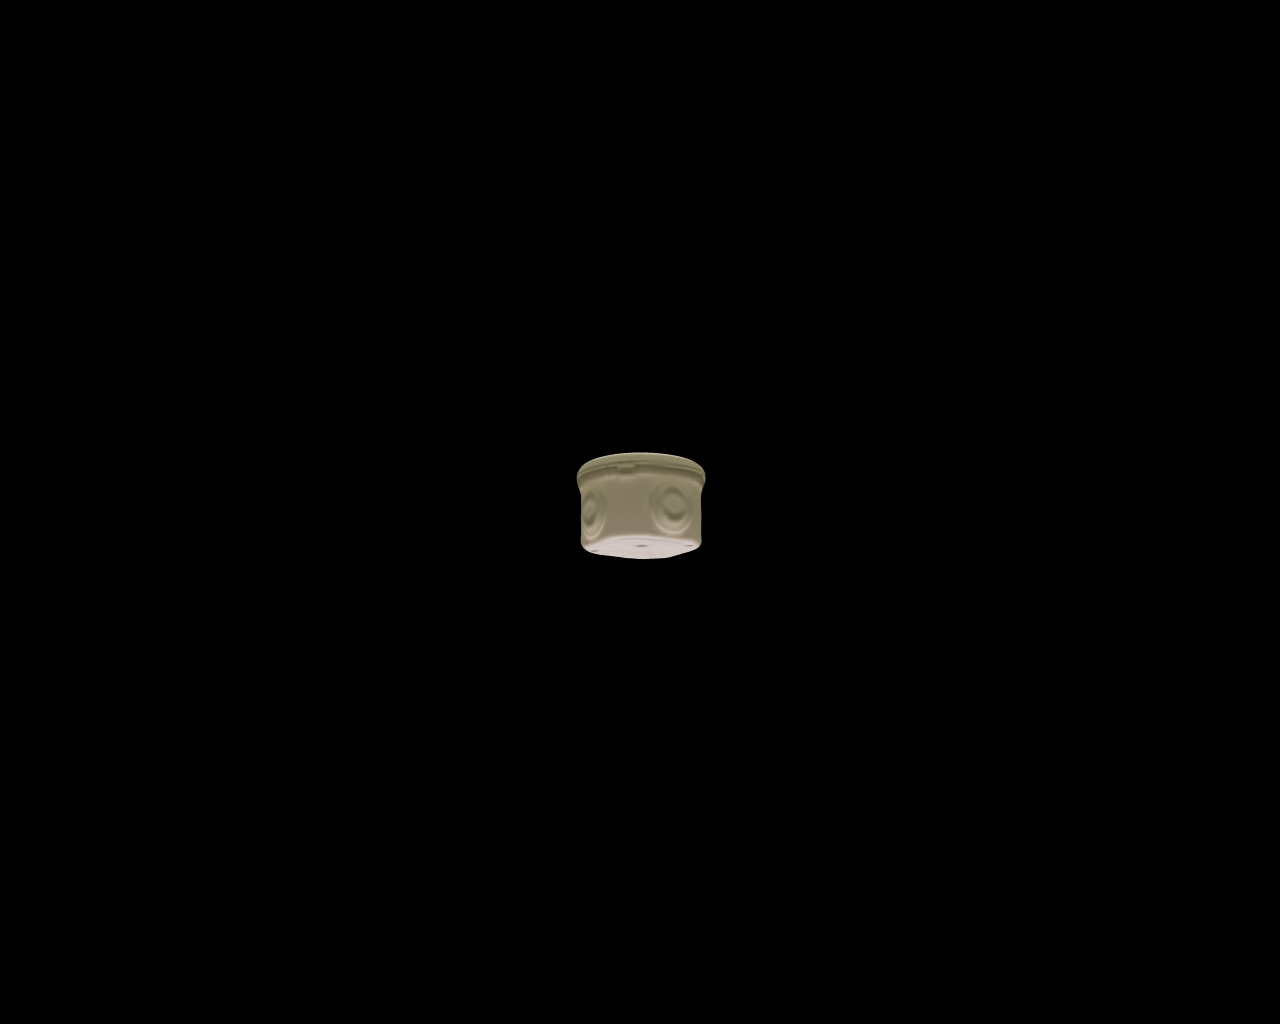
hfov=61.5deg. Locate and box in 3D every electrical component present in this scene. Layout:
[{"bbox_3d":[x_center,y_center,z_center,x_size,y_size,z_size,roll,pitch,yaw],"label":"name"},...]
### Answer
[{"bbox_3d":[0.001,-0.003,0.650,0.080,0.051,0.080,0,-14,0],"label":"electrical component"}]
